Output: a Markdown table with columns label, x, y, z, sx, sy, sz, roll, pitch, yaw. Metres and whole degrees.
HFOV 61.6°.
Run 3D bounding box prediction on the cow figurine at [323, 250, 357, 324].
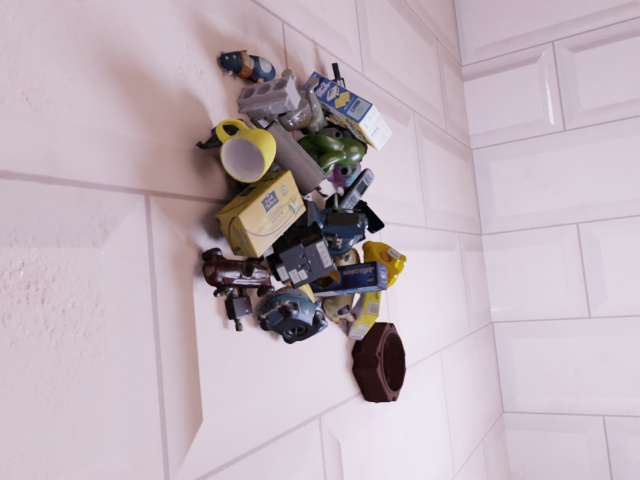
| label | x | y | z | sx | sy | sz | roll | pitch | yaw |
| --- | --- | --- | --- | --- | --- | --- | --- | --- | --- |
| cow figurine | 0.052 | 0.108 | 1.400 | 0.127 | 0.086 | 0.195 | 43 | 51 | -50 |

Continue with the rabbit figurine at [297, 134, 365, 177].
| label | x | y | z | sx | sy | sz | roll | pitch | yaw |
| --- | --- | --- | --- | --- | --- | --- | --- | --- | --- |
| rabbit figurine | 0.020 | -0.216 | 1.307 | 0.159 | 0.170 | 0.121 | -4 | 85 | -74 |

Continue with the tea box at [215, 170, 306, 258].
| label | x | y | z | sx | sy | sz | roll | pitch | yaw |
| --- | --- | --- | --- | --- | --- | --- | --- | --- | --- |
| tea box | -0.111 | -0.053 | 1.036 | 0.169 | 0.068 | 0.098 | -49 | 129 | -38 |

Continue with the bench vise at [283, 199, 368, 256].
| label | x | y | z | sx | sy | sz | roll | pitch | yaw |
| --- | --- | --- | --- | --- | --- | --- | --- | --- | --- |
| bench vise | -0.004 | -0.014 | 1.268 | 0.240 | 0.224 | 0.129 | 95 | -18 | -70 |

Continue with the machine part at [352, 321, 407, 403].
| label | x | y | z | sx | sy | sz | roll | pitch | yaw |
| --- | --- | --- | --- | --- | --- | --- | --- | --- | --- |
| machine part | 0.179 | 0.352 | 1.559 | 0.201 | 0.087 | 0.200 | -56 | 131 | -49 |

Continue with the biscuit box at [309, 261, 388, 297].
| label | x | y | z | sx | sy | sz | roll | pitch | yaw |
| --- | --- | --- | --- | --- | --- | --- | --- | --- | --- |
| biscuit box | 0.063 | 0.096 | 1.293 | 0.059 | 0.203 | 0.063 | 24 | 61 | -55 |

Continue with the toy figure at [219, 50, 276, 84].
| label | x | y | z | sx | sy | sz | roll | pitch | yaw |
| --- | --- | --- | --- | --- | --- | --- | --- | --- | --- |
| toy figure | -0.157 | -0.381 | 1.176 | 0.064 | 0.058 | 0.154 | 48 | 24 | 19 |

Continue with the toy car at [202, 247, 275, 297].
| label | x | y | z | sx | sy | sz | roll | pitch | yaw |
| --- | --- | --- | --- | --- | --- | --- | --- | --- | --- |
| toy car | -0.152 | 0.065 | 1.054 | 0.202 | 0.053 | 0.089 | 11 | 52 | -58 |

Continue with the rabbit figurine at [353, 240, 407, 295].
| label | x | y | z | sx | sy | sz | roll | pitch | yaw |
| --- | --- | --- | --- | --- | --- | --- | --- | --- | --- |
| rabbit figurine | 0.133 | 0.091 | 1.497 | 0.162 | 0.173 | 0.122 | 28 | 43 | -1 |

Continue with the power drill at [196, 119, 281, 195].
| label | x | y | z | sx | sy | sz | roll | pitch | yaw |
| --- | --- | --- | --- | --- | --- | --- | --- | --- | --- |
| power drill | -0.160 | -0.124 | 1.080 | 0.207 | 0.086 | 0.232 | 59 | 38 | -28 |

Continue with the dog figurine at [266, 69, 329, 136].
| label | x | y | z | sx | sy | sz | roll | pitch | yaw |
| --- | --- | --- | --- | --- | --- | --- | --- | --- | --- |
| dog figurine | -0.053 | -0.292 | 1.311 | 0.172 | 0.121 | 0.190 | -49 | 153 | -13 |

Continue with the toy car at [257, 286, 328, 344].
| label | x | y | z | sx | sy | sz | roll | pitch | yaw |
| --- | --- | --- | --- | --- | --- | --- | --- | --- | --- |
| toy car | -0.065 | 0.154 | 1.173 | 0.161 | 0.109 | 0.103 | 31 | 32 | -41 |

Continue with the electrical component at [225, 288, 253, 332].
| label | x | y | z | sx | sy | sz | roll | pitch | yaw |
| --- | --- | --- | --- | --- | --- | --- | --- | --- | --- |
| electrical component | -0.159 | 0.134 | 1.071 | 0.063 | 0.021 | 0.094 | 0 | 77 | -61 |

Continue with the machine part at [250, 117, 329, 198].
| label | x | y | z | sx | sy | sz | roll | pitch | yaw |
| --- | --- | --- | --- | --- | --- | --- | --- | --- | --- |
| machine part | -0.069 | -0.182 | 1.204 | 0.243 | 0.079 | 0.079 | 45 | 42 | -16 |

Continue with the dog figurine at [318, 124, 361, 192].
| label | x | y | z | sx | sy | sz | roll | pitch | yaw |
| --- | --- | --- | --- | --- | --- | --- | --- | --- | --- |
| dog figurine | 0.072 | -0.212 | 1.495 | 0.219 | 0.109 | 0.191 | 5 | 76 | -65 |

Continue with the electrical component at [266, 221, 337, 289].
| label | x | y | z | sx | sy | sz | roll | pitch | yaw |
| --- | --- | --- | --- | --- | --- | --- | --- | --- | --- |
| electrical component | -0.044 | 0.037 | 1.146 | 0.058 | 0.134 | 0.114 | -120 | -171 | -53 |

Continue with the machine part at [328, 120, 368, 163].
| label | x | y | z | sx | sy | sz | roll | pitch | yaw |
| --- | --- | --- | --- | --- | --- | --- | --- | --- | --- |
| machine part | 0.084 | -0.309 | 1.588 | 0.179 | 0.056 | 0.179 | 19 | 68 | -58 |

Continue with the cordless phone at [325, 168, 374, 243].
| label | x | y | z | sx | sy | sz | roll | pitch | yaw |
| --- | --- | --- | --- | --- | --- | --- | --- | --- | --- |
| cordless phone | 0.091 | -0.092 | 1.426 | 0.184 | 0.089 | 0.146 | -51 | 136 | -7 |

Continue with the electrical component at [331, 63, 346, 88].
| label | x | y | z | sx | sy | sz | roll | pitch | yaw |
| --- | --- | --- | --- | --- | --- | --- | --- | --- | --- |
| electrical component | 0.039 | -0.445 | 1.549 | 0.075 | 0.048 | 0.119 | -42 | 118 | -57 |

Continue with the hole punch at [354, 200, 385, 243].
| label | x | y | z | sx | sy | sz | roll | pitch | yaw |
| --- | --- | --- | --- | --- | --- | --- | --- | --- | --- |
| hole punch | 0.110 | -0.050 | 1.558 | 0.116 | 0.092 | 0.142 | 53 | 32 | 8 |
